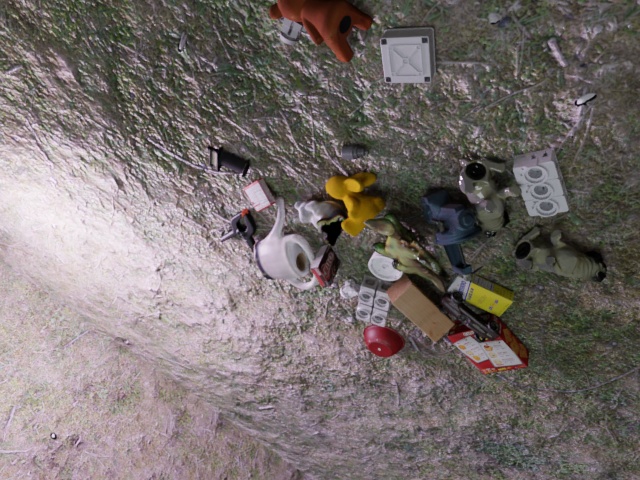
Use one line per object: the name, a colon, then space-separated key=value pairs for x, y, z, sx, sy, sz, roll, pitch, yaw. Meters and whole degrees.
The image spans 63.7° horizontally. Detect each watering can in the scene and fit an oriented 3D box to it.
watering can: x=-0.129 y=0.020 z=1.715 sx=0.223 sy=0.106 sz=0.343 roll=-10 pitch=112 yaw=35

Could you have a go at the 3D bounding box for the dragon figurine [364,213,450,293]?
dragon figurine: x=0.268 y=0.056 z=1.417 sx=0.407 sy=0.245 sz=0.122 roll=39 pitch=94 yaw=-19

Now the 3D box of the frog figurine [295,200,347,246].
frog figurine: x=0.005 y=-0.078 z=1.548 sx=0.122 sy=0.162 sz=0.136 roll=-49 pitch=136 yaw=11
